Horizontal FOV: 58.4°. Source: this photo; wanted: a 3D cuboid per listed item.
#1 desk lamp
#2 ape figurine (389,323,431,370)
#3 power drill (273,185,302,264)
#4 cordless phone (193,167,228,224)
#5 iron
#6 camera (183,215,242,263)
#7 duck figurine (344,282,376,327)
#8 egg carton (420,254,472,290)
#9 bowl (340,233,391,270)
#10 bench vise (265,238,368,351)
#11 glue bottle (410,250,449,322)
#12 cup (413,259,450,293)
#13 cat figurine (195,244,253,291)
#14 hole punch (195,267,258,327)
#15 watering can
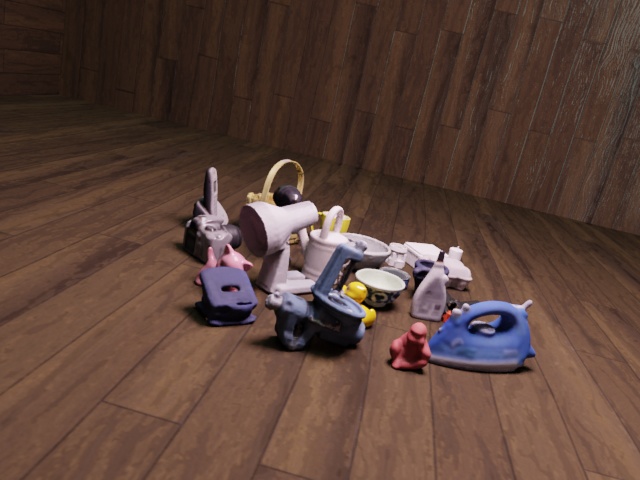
[{"bbox_3d":[-0.090,0.013,1.314,0.204,0.213,0.117,-2,22,-41],"label":"desk lamp"},{"bbox_3d":[0.180,0.202,1.106,0.077,0.092,0.076,21,19,26],"label":"ape figurine"},{"bbox_3d":[-0.096,-0.050,1.523,0.076,0.208,0.229,8,17,-14],"label":"power drill"},{"bbox_3d":[-0.305,-0.121,1.643,0.094,0.185,0.147,12,17,-2],"label":"cordless phone"},{"bbox_3d":[0.332,0.186,1.188,0.259,0.141,0.118,5,18,-25],"label":"iron"},{"bbox_3d":[-0.257,-0.008,1.455,0.137,0.101,0.142,-4,23,-43],"label":"camera"},{"bbox_3d":[0.079,0.137,1.258,0.104,0.086,0.078,23,19,31],"label":"duck figurine"},{"bbox_3d":[0.353,0.092,1.638,0.150,0.069,0.107,9,17,-12],"label":"egg carton"},{"bbox_3d":[0.111,0.041,1.614,0.167,0.075,0.167,12,17,-3],"label":"bowl"},{"bbox_3d":[0.011,0.104,1.080,0.208,0.220,0.121,-2,22,-41],"label":"bench vise"},{"bbox_3d":[0.268,0.105,1.349,0.078,0.173,0.037,11,17,-6],"label":"glue bottle"},{"bbox_3d":[0.271,0.108,1.478,0.118,0.095,0.091,-4,24,-44],"label":"cup"},{"bbox_3d":[-0.208,0.058,1.245,0.127,0.118,0.067,26,21,37],"label":"cat figurine"},{"bbox_3d":[-0.181,0.111,1.139,0.109,0.091,0.100,0,21,-36],"label":"hole punch"},{"bbox_3d":[0.012,0.006,1.448,0.173,0.194,0.101,13,17,2],"label":"watering can"}]
